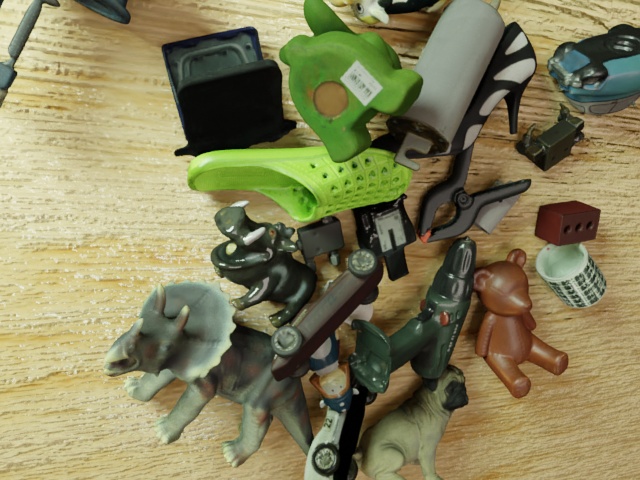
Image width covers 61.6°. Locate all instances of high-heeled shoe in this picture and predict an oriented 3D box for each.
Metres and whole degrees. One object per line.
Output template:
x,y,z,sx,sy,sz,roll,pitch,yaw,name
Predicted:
0.165,-0.186,0.679,0.249,0.086,0.145,-14,106,-15,high-heeled shoe

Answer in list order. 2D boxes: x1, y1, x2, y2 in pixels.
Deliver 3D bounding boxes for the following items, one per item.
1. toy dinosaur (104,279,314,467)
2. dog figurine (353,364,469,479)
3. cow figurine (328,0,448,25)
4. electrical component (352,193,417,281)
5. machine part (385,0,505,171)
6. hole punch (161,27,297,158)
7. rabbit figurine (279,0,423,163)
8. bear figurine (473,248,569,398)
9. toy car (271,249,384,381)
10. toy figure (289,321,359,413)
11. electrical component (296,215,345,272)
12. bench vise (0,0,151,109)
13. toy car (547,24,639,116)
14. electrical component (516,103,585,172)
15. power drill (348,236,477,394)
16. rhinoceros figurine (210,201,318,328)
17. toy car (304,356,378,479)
-0.105,0.179,0.707,0.404,0.131,0.192,31,99,-36,toy dinosaur
0.143,0.287,0.871,0.172,0.121,0.190,9,95,-28,dog figurine
0.088,-0.288,0.607,0.167,0.068,0.098,-33,126,-5,cow figurine
0.092,-0.006,0.739,0.075,0.048,0.119,-26,120,-9,electrical component
0.146,-0.189,0.624,0.079,0.079,0.243,33,78,-30,machine part
-0.104,-0.159,0.583,0.142,0.092,0.115,-19,148,-16,hole punch
0.029,-0.182,0.594,0.159,0.170,0.121,37,124,0,rabbit figurine
0.307,0.124,0.841,0.120,0.132,0.195,-22,125,-18,bear figurine
0.007,0.092,0.678,0.202,0.053,0.089,-43,155,-18,toy car
0.004,0.168,0.742,0.064,0.058,0.154,-25,86,21,toy figure
-0.001,-0.002,0.718,0.063,0.021,0.093,-17,118,-14,electrical component
-0.258,-0.234,0.458,0.223,0.129,0.240,25,94,-30,bench vise
0.398,-0.223,0.742,0.162,0.109,0.102,-17,136,-4,toy car
0.338,-0.148,0.783,0.102,0.045,0.078,-37,149,0,electrical component
0.138,0.117,0.777,0.207,0.086,0.231,-23,129,-41,power drill
-0.067,0.031,0.652,0.112,0.073,0.190,-37,136,5,rhinoceros figurine
0.033,0.268,0.787,0.073,0.056,0.202,47,52,-44,toy car
